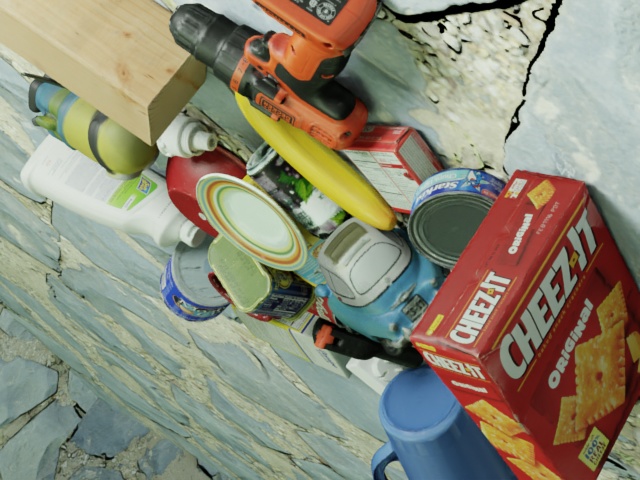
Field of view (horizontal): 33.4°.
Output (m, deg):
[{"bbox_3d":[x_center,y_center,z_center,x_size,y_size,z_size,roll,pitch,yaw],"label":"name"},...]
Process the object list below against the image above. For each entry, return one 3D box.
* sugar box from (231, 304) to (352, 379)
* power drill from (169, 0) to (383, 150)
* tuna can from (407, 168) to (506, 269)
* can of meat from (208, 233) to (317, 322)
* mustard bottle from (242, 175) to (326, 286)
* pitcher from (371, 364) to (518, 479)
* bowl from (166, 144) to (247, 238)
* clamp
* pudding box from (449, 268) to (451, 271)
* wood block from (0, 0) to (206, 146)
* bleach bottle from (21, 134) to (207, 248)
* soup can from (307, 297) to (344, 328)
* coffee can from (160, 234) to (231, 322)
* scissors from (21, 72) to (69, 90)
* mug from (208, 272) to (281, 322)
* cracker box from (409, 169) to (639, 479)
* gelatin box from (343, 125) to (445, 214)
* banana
[{"bbox_3d":[-0.033,0.123,1.460,0.176,0.048,0.093,17,153,35],"label":"sugar box"},{"bbox_3d":[-0.035,-0.157,0.809,0.184,0.057,0.188,32,163,3],"label":"power drill"},{"bbox_3d":[0.114,-0.017,0.853,0.086,0.033,0.086,8,136,7],"label":"tuna can"},{"bbox_3d":[-0.064,0.036,1.153,0.083,0.057,0.102,13,-145,-54],"label":"can of meat"},{"bbox_3d":[-0.007,0.001,1.110,0.191,0.058,0.096,39,141,-9],"label":"mustard bottle"},{"bbox_3d":[0.149,0.267,1.343,0.145,0.149,0.242,21,153,39],"label":"pitcher"},{"bbox_3d":[-0.118,-0.048,1.200,0.162,0.055,0.162,32,161,12],"label":"bowl"},{"bbox_3d":[0.036,0.113,1.256,0.120,0.039,0.171,19,179,38],"label":"clamp"},{"bbox_3d":[0.179,0.049,0.943,0.113,0.039,0.090,46,158,-30],"label":"pudding box"},{"bbox_3d":[-0.213,-0.191,0.977,0.206,0.090,0.091,34,161,5],"label":"wood block"},{"bbox_3d":[-0.251,-0.052,1.338,0.251,0.102,0.068,29,166,23],"label":"bleach bottle"},{"bbox_3d":[-0.002,0.050,1.202,0.102,0.068,0.068,21,156,35],"label":"soup can"},{"bbox_3d":[-0.152,0.047,1.399,0.103,0.102,0.140,38,161,-4],"label":"coffee can"},{"bbox_3d":[-0.238,-0.156,1.085,0.201,0.016,0.096,17,-164,-48],"label":"scissors"},{"bbox_3d":[-0.067,0.046,1.284,0.093,0.081,0.117,10,147,52],"label":"mug"},{"bbox_3d":[0.178,0.078,0.821,0.072,0.164,0.213,13,150,44],"label":"cracker box"},{"bbox_3d":[0.070,-0.058,0.894,0.089,0.030,0.073,48,160,-30],"label":"gelatin box"},{"bbox_3d":[-0.011,-0.078,0.951,0.197,0.037,0.069,43,-178,-10],"label":"banana"}]
